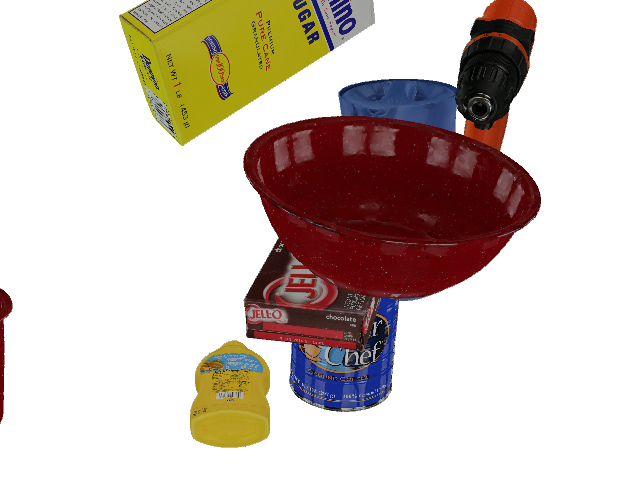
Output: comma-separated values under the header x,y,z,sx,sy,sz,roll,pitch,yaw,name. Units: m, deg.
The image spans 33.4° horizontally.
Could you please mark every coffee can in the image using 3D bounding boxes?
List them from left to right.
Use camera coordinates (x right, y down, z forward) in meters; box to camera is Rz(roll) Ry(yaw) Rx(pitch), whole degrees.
x,y,z,sx,sy,sz,roll,pitch,yaw,name
0.023,0.077,1.024,0.103,0.140,0.103,3,25,-1,coffee can

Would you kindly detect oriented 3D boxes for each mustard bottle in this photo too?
x,y,z,sx,sy,sz,roll,pitch,yaw,name
-0.112,0.183,1.351,0.096,0.058,0.191,-2,26,-2,mustard bottle

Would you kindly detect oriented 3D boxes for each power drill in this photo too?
x,y,z,sx,sy,sz,roll,pitch,yaw,name
0.133,-0.087,0.874,0.057,0.188,0.184,16,36,11,power drill

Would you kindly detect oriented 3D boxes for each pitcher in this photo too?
x,y,z,sx,sy,sz,roll,pitch,yaw,name
0.097,-0.062,1.232,0.149,0.243,0.145,-6,22,-9,pitcher

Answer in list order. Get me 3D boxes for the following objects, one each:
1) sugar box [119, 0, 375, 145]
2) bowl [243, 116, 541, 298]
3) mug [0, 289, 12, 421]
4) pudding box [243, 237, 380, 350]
x,y,z,sx,sy,sz,roll,pitch,yaw,name
-0.042,-0.148,0.718,0.176,0.093,0.048,-34,54,-18,sugar box
0.036,-0.014,0.588,0.162,0.055,0.162,6,27,-3,bowl
-0.241,0.078,0.634,0.093,0.081,0.117,20,24,36,mug
0.000,0.036,0.808,0.090,0.039,0.113,6,27,11,pudding box
